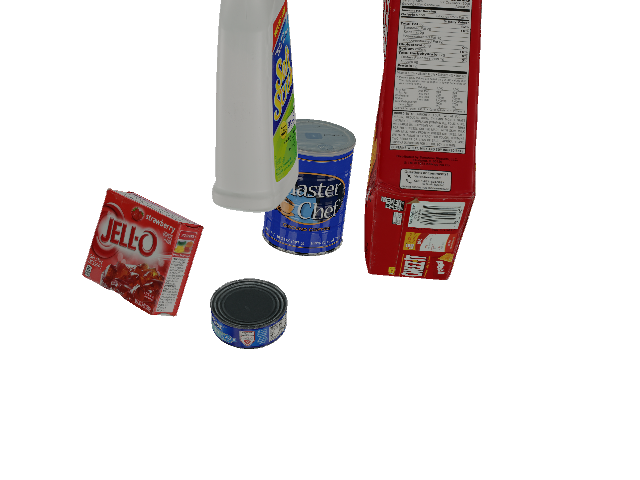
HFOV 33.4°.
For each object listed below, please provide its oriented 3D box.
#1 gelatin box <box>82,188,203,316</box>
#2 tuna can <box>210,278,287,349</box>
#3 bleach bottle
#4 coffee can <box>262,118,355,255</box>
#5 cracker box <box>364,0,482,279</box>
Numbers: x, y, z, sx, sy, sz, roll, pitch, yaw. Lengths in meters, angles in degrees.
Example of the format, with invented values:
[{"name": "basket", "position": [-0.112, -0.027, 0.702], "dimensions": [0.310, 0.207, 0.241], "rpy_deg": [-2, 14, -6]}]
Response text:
[{"name": "gelatin box", "position": [-0.137, 0.008, 0.814], "dimensions": [0.089, 0.073, 0.030], "rpy_deg": [25, 10, 36]}, {"name": "tuna can", "position": [-0.080, 0.081, 1.190], "dimensions": [0.086, 0.034, 0.086], "rpy_deg": [1, 36, -1]}, {"name": "bleach bottle", "position": [-0.060, -0.158, 0.953], "dimensions": [0.068, 0.251, 0.102], "rpy_deg": [8, 29, 15]}, {"name": "coffee can", "position": [-0.015, -0.066, 1.318], "dimensions": [0.103, 0.140, 0.103], "rpy_deg": [5, 27, -3]}, {"name": "cracker box", "position": [0.074, -0.098, 0.776], "dimensions": [0.072, 0.213, 0.164], "rpy_deg": [4, -20, 3]}]
